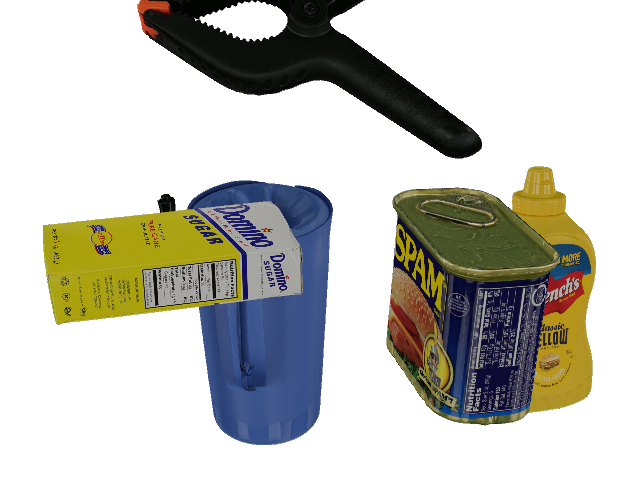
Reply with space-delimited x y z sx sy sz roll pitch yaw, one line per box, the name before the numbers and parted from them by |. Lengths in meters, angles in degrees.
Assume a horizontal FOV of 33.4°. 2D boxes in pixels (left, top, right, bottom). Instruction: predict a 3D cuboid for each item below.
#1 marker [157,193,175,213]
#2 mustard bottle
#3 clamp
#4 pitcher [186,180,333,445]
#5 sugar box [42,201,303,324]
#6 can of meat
marker | -0.163 0.005 1.184 0.020 0.121 0.020 -5 26 2
mustard bottle | 0.170 0.037 0.843 0.096 0.192 0.058 -5 15 -15
clamp | -0.001 -0.120 0.631 0.210 0.164 0.036 -4 -19 -4
pitcher | -0.058 0.077 1.014 0.149 0.243 0.145 -17 32 -28
sugar box | -0.108 0.013 0.773 0.176 0.048 0.093 -9 26 -13
can of meat | 0.070 0.031 0.527 0.057 0.084 0.102 -3 24 -15
